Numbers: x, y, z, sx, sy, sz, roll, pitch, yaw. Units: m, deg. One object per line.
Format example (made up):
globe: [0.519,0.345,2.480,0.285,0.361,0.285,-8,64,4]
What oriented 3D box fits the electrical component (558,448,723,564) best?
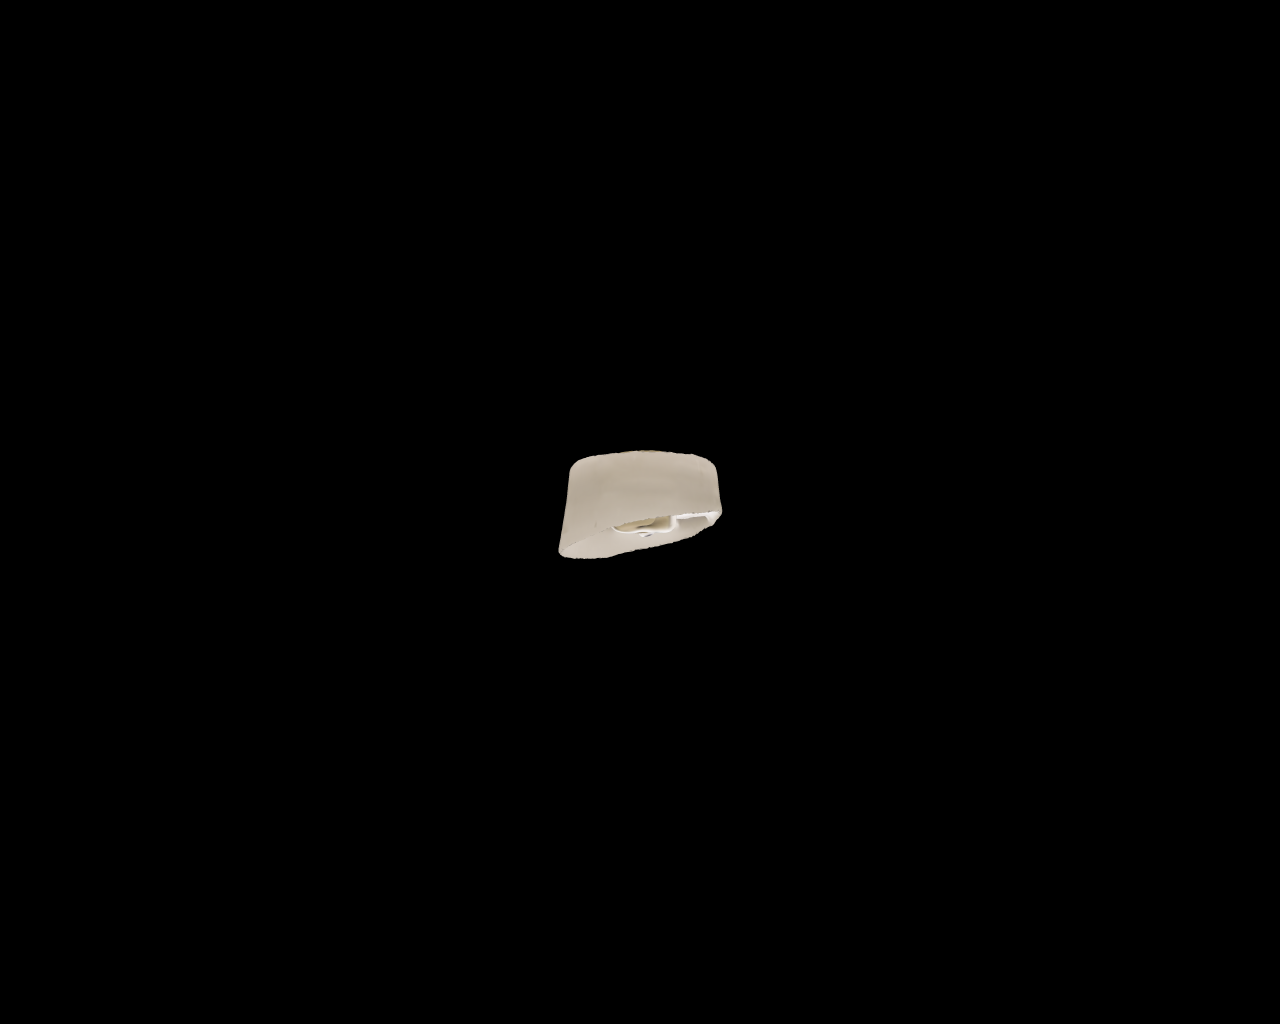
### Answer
electrical component: [0.001,-0.003,0.650,0.099,0.064,0.099,0,-11,0]
